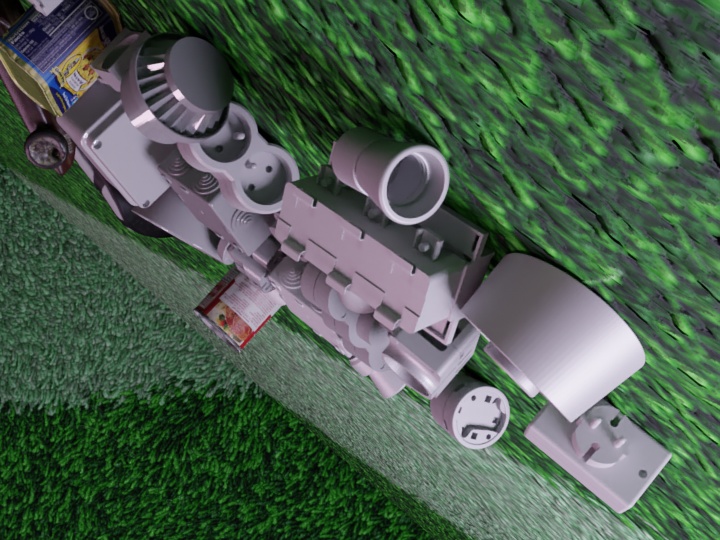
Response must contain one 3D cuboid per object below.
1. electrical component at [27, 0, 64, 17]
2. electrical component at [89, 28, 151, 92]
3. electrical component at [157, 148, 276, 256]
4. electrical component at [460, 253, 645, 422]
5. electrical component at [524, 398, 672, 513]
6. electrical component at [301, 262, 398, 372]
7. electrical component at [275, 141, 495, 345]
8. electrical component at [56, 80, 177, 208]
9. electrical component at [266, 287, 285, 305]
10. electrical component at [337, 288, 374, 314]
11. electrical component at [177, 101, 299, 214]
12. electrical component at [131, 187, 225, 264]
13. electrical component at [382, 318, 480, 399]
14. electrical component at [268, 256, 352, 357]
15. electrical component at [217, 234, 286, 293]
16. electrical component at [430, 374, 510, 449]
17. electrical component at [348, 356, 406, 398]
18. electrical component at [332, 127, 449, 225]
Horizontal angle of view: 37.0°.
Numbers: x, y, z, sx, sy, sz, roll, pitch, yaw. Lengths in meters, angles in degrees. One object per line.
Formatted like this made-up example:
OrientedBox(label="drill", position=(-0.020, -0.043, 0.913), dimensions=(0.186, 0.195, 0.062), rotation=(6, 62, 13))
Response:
OrientedBox(label="electrical component", position=(-0.201, -0.203, 0.693), dimensions=(0.081, 0.063, 0.042), rotation=(38, 168, 17))
OrientedBox(label="electrical component", position=(-0.165, -0.148, 0.826), dimensions=(0.064, 0.042, 0.081), rotation=(46, 169, -32))
OrientedBox(label="electrical component", position=(-0.125, -0.067, 0.964), dimensions=(0.100, 0.048, 0.099), rotation=(34, 165, 36))
OrientedBox(label="electrical component", position=(0.107, 0.037, 0.617), dimensions=(0.099, 0.064, 0.099), rotation=(45, -178, -2))
OrientedBox(label="electrical component", position=(0.156, 0.110, 0.699), dimensions=(0.083, 0.047, 0.075), rotation=(39, 168, 14))
OrientedBox(label="electrical component", position=(0.010, 0.042, 0.913), dimensions=(0.074, 0.052, 0.138), rotation=(32, 164, 40))
OrientedBox(label="electrical component", position=(0.011, -0.015, 0.652), dimensions=(0.121, 0.063, 0.078), rotation=(35, 125, 30))
OrientedBox(label="electrical component", position=(-0.211, -0.119, 0.983), dimensions=(0.057, 0.078, 0.113), rotation=(38, 168, 32))
OrientedBox(label="electrical component", position=(-0.087, 0.003, 1.100), dimensions=(0.055, 0.045, 0.045), rotation=(47, 167, -25))
OrientedBox(label="electrical component", position=(0.000, 0.000, 0.816), dimensions=(0.043, 0.043, 0.081), rotation=(38, 167, 17))
OrientedBox(label="electrical component", position=(-0.110, -0.098, 0.796), dimensions=(0.138, 0.052, 0.074), rotation=(46, 168, -20))
OrientedBox(label="electrical component", position=(-0.167, -0.058, 1.081), dimensions=(0.108, 0.060, 0.108), rotation=(29, 176, 2))
OrientedBox(label="electrical component", position=(0.054, 0.062, 0.833), dimensions=(0.050, 0.055, 0.089), rotation=(39, 168, 12))
OrientedBox(label="electrical component", position=(-0.033, 0.028, 1.005), dimensions=(0.100, 0.048, 0.099), rotation=(37, 167, 25))
OrientedBox(label="electrical component", position=(-0.099, -0.019, 1.033), dimensions=(0.057, 0.058, 0.078), rotation=(36, 167, 14))
OrientedBox(label="electrical component", position=(0.092, 0.119, 0.919), dimensions=(0.055, 0.055, 0.047), rotation=(48, 170, -25))
OrientedBox(label="electrical component", position=(0.021, 0.094, 1.075), dimensions=(0.055, 0.045, 0.045), rotation=(45, 168, -12))
OrientedBox(label="electrical component", position=(0.013, -0.055, 0.590), dimensions=(0.044, 0.044, 0.065), rotation=(51, 170, -36))
